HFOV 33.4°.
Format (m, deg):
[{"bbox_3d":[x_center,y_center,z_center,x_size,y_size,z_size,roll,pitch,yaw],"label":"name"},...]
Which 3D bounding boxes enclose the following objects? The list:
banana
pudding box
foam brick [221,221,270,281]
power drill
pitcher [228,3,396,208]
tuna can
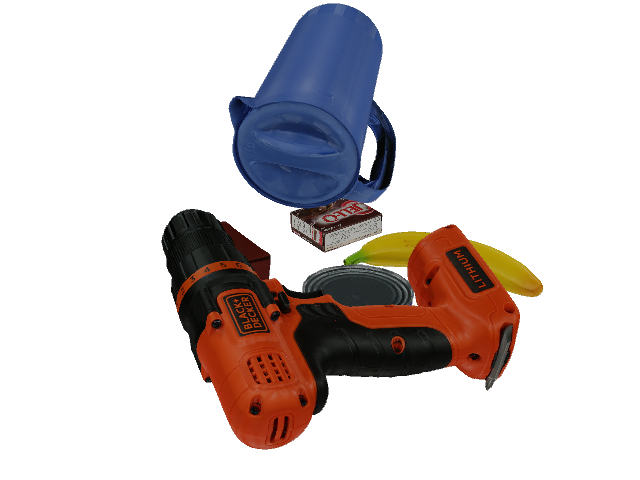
[{"bbox_3d":[0.126,0.023,1.081,0.198,0.037,0.069,7,43,11],"label":"banana"},{"bbox_3d":[0.024,-0.027,1.624,0.113,0.039,0.090,-21,33,-30],"label":"pudding box"},{"bbox_3d":[-0.090,0.025,0.993,0.052,0.051,0.078,-14,34,-35],"label":"foam brick"},{"bbox_3d":[0.008,0.037,0.640,0.187,0.057,0.184,-7,42,-20],"label":"power drill"},{"bbox_3d":[0.006,-0.151,1.163,0.145,0.149,0.242,-3,39,17],"label":"pitcher"},{"bbox_3d":[0.028,0.052,0.824,0.086,0.034,0.086,1,25,-1],"label":"tuna can"}]
